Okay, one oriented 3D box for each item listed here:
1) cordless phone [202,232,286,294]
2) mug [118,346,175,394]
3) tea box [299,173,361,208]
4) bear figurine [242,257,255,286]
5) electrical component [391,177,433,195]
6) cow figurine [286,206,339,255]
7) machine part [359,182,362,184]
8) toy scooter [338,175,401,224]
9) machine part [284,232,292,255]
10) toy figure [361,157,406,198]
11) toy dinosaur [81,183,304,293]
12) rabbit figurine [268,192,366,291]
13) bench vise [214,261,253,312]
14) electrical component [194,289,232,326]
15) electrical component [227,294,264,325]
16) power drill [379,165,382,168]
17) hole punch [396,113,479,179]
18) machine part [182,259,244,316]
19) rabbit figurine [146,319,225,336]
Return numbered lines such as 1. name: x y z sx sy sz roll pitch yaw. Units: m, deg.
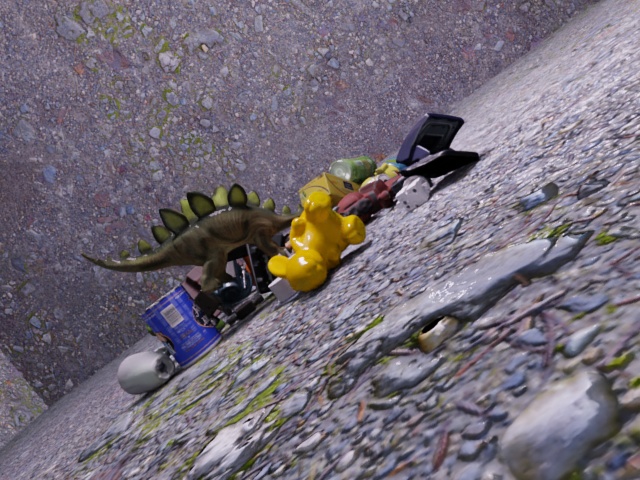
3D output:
1. cordless phone: -0.163 0.055 1.170 0.184 0.146 0.089 -15 11 -23
2. mug: -0.337 0.258 1.089 0.107 0.080 0.109 -19 19 38
3. tea box: 0.041 -0.101 1.350 0.169 0.068 0.098 12 -35 -44
4. bear figurine: -0.164 0.059 1.436 0.120 0.131 0.196 -25 7 -20
5. electrical component: 0.181 -0.107 1.066 0.075 0.047 0.119 -36 4 20
6. cow figurine: -0.002 -0.004 1.180 0.127 0.085 0.195 -45 7 -16
7. machine part: 0.057 -0.125 1.488 0.243 0.079 0.079 -6 -17 -41
8. toy scooter: 0.109 -0.083 1.177 0.184 0.075 0.135 -31 6 13
9. machine part: -0.057 0.022 1.346 0.084 0.039 0.139 -44 32 -2
10. toy figure: 0.169 -0.147 1.320 0.180 0.082 0.089 -48 0 -42
11. toy dinosaur: -0.223 -0.001 1.077 0.471 0.198 0.105 -22 3 -10
12. rabbit figurine: -0.020 0.023 0.925 0.162 0.122 0.173 -36 23 34
13. bench vise: -0.233 0.081 1.298 0.129 0.224 0.240 -15 -39 -22
14. electrical component: -0.251 0.150 1.153 0.078 0.102 0.045 -48 2 13
15. electrical component: -0.164 0.152 1.174 0.094 0.021 0.063 -39 6 -14
16. power drill: 0.251 -0.225 1.516 0.207 0.086 0.232 -43 1 14
17. hole punch: 0.208 -0.168 0.981 0.142 0.092 0.116 -7 -14 -40
18. machine part: -0.303 0.138 1.470 0.201 0.087 0.201 -48 -12 -45
19. rabbit figurine: -0.297 0.210 1.220 0.159 0.121 0.170 -31 23 -9
